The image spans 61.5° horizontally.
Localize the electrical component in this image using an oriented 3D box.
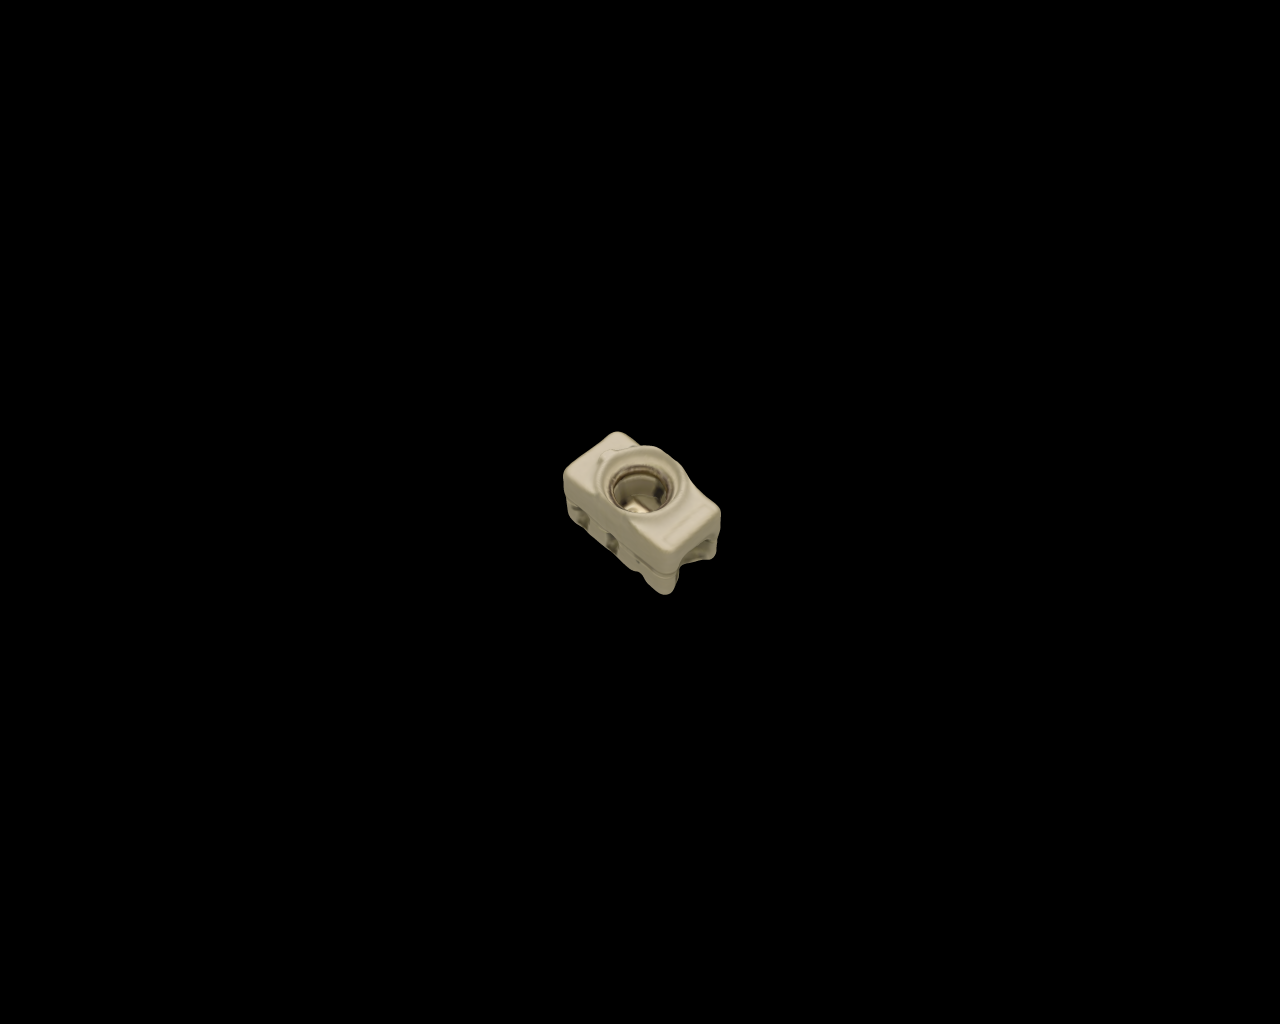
[{"bbox_3d":[0.001,-0.003,0.650,0.050,0.055,0.089,-39,63,-25],"label":"electrical component"}]
